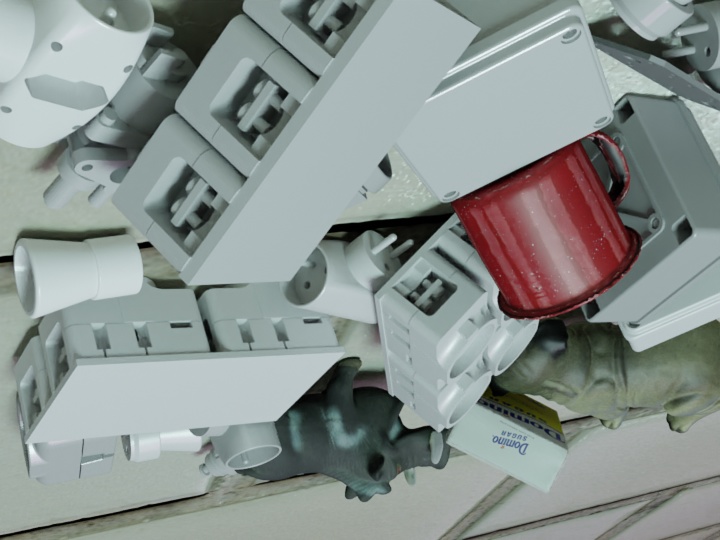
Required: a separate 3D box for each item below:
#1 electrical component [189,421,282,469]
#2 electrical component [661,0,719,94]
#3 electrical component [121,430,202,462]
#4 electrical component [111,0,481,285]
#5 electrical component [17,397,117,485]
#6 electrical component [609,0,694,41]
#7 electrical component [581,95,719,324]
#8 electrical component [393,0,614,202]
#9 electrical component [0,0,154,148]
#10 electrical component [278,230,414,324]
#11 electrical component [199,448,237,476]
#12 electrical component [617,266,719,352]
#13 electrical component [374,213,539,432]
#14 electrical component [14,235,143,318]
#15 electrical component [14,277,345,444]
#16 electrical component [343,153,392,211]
[{"bbox_3d":[-0.103,0.105,0.800,0.079,0.077,0.043,6,144,-42],"label":"electrical component"},{"bbox_3d":[0.205,-0.132,0.595,0.079,0.043,0.077,-14,154,-14],"label":"electrical component"},{"bbox_3d":[-0.155,0.123,0.836,0.055,0.045,0.045,-7,151,-23],"label":"electrical component"},{"bbox_3d":[-0.030,-0.070,0.468,0.150,0.062,0.089,-52,161,17],"label":"electrical component"},{"bbox_3d":[-0.210,0.113,0.766,0.059,0.053,0.095,-9,152,-22],"label":"electrical component"},{"bbox_3d":[0.154,-0.146,0.529,0.045,0.045,0.055,7,144,-44],"label":"electrical component"},{"bbox_3d":[0.177,-0.037,0.686,0.056,0.108,0.108,1,148,-31],"label":"electrical component"},{"bbox_3d":[0.064,-0.097,0.548,0.109,0.056,0.109,-26,154,12],"label":"electrical component"},{"bbox_3d":[-0.137,-0.092,0.430,0.079,0.043,0.077,10,141,-46],"label":"electrical component"},{"bbox_3d":[0.000,0.000,0.707,0.079,0.043,0.077,-36,150,28],"label":"electrical component"},{"bbox_3d":[-0.109,0.160,0.946,0.078,0.040,0.040,-31,152,22],"label":"electrical component"},{"bbox_3d":[0.219,-0.014,0.761,0.109,0.108,0.056,-25,156,11],"label":"electrical component"},{"bbox_3d":[0.073,0.038,0.763,0.105,0.060,0.186,-45,159,-16],"label":"electrical component"},{"bbox_3d":[-0.155,0.001,0.602,0.065,0.044,0.044,-9,153,-32],"label":"electrical component"},{"bbox_3d":[-0.120,0.057,0.713,0.186,0.060,0.105,0,148,-36],"label":"electrical component"},{"bbox_3d":[-0.019,-0.059,0.563,0.057,0.058,0.078,-24,154,14],"label":"electrical component"}]
